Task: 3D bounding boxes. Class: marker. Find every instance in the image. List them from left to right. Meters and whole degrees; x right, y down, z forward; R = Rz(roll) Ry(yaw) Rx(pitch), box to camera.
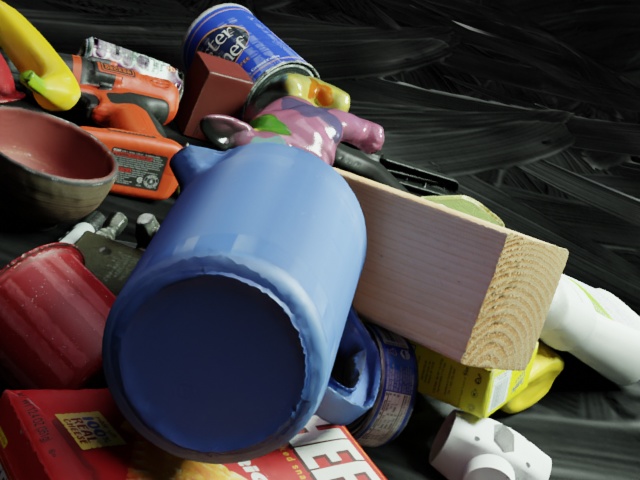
[{"bbox_3d":[-0.186,0.005,0.790,0.020,0.020,0.121,27,23,0],"label":"marker"}]

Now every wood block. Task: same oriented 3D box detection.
[{"bbox_3d":[0.056,0.012,0.760,0.206,0.091,0.090,22,6,39],"label":"wood block"}]

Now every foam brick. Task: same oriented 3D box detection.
[{"bbox_3d":[-0.113,-0.147,1.108,0.052,0.078,0.051,12,29,-31],"label":"foam brick"}]

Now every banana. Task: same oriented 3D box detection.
[{"bbox_3d":[-0.238,-0.151,0.895,0.198,0.037,0.069,46,-10,52],"label":"banana"}]

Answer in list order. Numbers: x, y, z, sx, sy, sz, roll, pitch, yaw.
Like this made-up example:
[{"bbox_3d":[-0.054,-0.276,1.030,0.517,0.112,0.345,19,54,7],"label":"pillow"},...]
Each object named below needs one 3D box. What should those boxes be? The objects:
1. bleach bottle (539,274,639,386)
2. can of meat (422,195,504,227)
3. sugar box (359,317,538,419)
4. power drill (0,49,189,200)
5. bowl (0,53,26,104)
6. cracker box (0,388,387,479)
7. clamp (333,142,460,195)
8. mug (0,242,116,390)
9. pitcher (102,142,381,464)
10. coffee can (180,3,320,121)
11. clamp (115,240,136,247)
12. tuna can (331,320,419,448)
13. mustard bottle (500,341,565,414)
[{"bbox_3d":[0.222,0.067,0.949,0.103,0.068,0.250,45,12,35],"label":"bleach bottle"},{"bbox_3d":[0.118,0.007,1.026,0.057,0.084,0.101,42,27,29],"label":"can of meat"},{"bbox_3d":[0.068,0.077,0.825,0.176,0.048,0.093,17,16,28],"label":"sugar box"},{"bbox_3d":[-0.204,-0.113,0.965,0.184,0.057,0.188,8,30,-25],"label":"power drill"},{"bbox_3d":[-0.312,-0.138,0.827,0.162,0.055,0.162,2,13,-1],"label":"bowl"},{"bbox_3d":[-0.052,0.152,0.561,0.213,0.072,0.164,6,31,-42],"label":"cracker box"},{"bbox_3d":[0.062,-0.087,1.222,0.210,0.036,0.164,34,24,15],"label":"clamp"},{"bbox_3d":[-0.158,0.068,0.618,0.081,0.093,0.117,41,57,19],"label":"mug"},{"bbox_3d":[-0.034,0.035,0.605,0.149,0.145,0.242,5,15,2],"label":"pitcher"},{"bbox_3d":[-0.079,-0.189,1.200,0.102,0.103,0.140,3,34,-44],"label":"coffee can"},{"bbox_3d":[-0.086,0.028,0.827,0.120,0.039,0.171,42,29,20],"label":"clamp"},{"bbox_3d":[0.030,0.100,0.739,0.033,0.086,0.086,15,26,-30],"label":"tuna can"},{"bbox_3d":[0.115,0.069,0.930,0.192,0.058,0.096,39,25,26],"label":"mustard bottle"}]
